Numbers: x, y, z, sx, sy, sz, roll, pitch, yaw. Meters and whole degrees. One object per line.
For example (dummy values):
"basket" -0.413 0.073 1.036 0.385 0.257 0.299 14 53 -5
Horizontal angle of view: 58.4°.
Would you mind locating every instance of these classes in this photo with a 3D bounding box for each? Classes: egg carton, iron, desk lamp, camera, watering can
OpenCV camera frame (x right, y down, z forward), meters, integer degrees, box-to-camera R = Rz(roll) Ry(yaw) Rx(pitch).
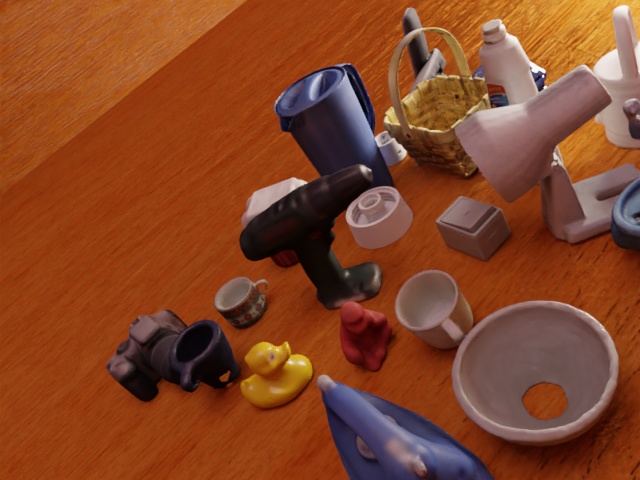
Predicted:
"egg carton" -0.082 -0.058 1.116 0.150 0.070 0.107 -18 38 22
"iron" 0.058 0.210 0.616 0.119 0.142 0.257 -44 36 -14
"desk lamp" 0.300 -0.103 0.733 0.203 0.214 0.118 -23 36 15
"camera" -0.267 0.191 0.939 0.143 0.101 0.136 -48 37 -19
"watering can" 0.442 -0.235 0.793 0.172 0.195 0.101 -21 37 18

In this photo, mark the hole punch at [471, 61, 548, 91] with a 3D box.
"hole punch" 0.340 -0.278 1.020 0.109 0.091 0.100 -40 35 -9

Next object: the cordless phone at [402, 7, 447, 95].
"cordless phone" 0.191 -0.356 1.151 0.093 0.185 0.148 -9 42 32

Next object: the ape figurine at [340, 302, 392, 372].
"ape figurine" 0.054 0.120 0.771 0.078 0.092 0.076 -35 35 -2

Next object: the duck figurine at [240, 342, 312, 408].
"duck figurine" -0.073 0.182 0.805 0.104 0.086 0.077 -30 35 6

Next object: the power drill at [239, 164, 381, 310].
"power drill" 0.008 0.003 0.847 0.229 0.209 0.075 -19 37 20

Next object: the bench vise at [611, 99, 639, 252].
"bench vise" 0.401 -0.059 0.592 0.206 0.220 0.121 -1 46 38

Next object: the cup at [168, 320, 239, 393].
"cup" -0.168 0.192 0.862 0.091 0.095 0.117 -20 37 20

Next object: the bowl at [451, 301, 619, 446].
"bowl" 0.230 0.150 0.607 0.167 0.075 0.167 -22 36 17
